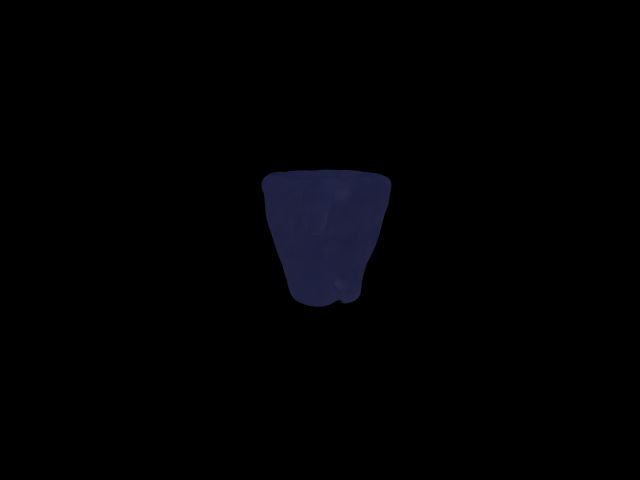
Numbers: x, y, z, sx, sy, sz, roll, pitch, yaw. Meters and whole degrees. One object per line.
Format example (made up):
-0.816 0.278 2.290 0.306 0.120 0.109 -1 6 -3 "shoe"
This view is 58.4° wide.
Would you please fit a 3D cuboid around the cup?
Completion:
0.004 0.001 0.400 0.091 0.095 0.118 1 11 4 "cup"
